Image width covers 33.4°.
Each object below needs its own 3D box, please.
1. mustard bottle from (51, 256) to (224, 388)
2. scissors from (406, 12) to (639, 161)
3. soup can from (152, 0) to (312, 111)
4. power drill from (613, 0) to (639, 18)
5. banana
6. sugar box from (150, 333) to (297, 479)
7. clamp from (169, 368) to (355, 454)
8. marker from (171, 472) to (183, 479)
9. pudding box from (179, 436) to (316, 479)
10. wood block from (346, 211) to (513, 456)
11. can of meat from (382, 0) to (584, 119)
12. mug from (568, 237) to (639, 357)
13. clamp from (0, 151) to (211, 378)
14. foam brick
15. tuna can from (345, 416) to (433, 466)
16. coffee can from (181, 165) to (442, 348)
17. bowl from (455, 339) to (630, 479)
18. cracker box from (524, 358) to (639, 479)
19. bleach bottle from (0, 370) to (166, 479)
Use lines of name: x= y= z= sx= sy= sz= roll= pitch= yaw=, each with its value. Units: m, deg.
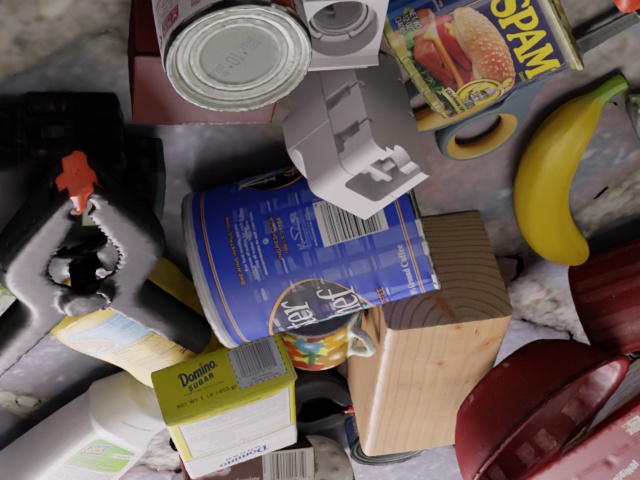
mustard bottle: x=-0.132 y=0.049 z=0.744 sx=0.096 sy=0.058 sz=0.191 roll=-26 pitch=144 yaw=22
scissors: x=0.144 y=-0.099 z=0.652 sx=0.202 sy=0.016 sz=0.096 roll=-18 pitch=147 yaw=9
soup can: x=-0.044 y=-0.119 z=0.493 sx=0.068 sy=0.102 sz=0.068 roll=-8 pitch=146 yaw=-6
power drill: x=0.228 y=-0.189 z=0.510 sx=0.187 sy=0.057 sz=0.184 roll=-13 pitch=146 yaw=2
banana: x=0.166 y=-0.032 z=0.736 sx=0.069 sy=0.037 sz=0.198 roll=-8 pitch=146 yaw=-2
sugar box: x=-0.066 y=0.125 z=0.783 sx=0.093 sy=0.048 sz=0.176 roll=-18 pitch=160 yaw=-9
clamp: x=-0.044 y=0.144 z=0.911 sx=0.171 sy=0.039 sz=0.120 roll=15 pitch=127 yaw=-35
marker: x=-0.091 y=0.217 z=1.035 sx=0.121 sy=0.020 sz=0.020 roll=-25 pitch=143 yaw=19
pudding box: x=-0.067 y=0.194 z=0.951 sx=0.113 sy=0.039 sz=0.090 roll=-2 pitch=-174 yaw=-12
wood block: x=0.076 y=0.079 z=0.822 sx=0.090 sy=0.091 sz=0.206 roll=-7 pitch=146 yaw=-7
can of meat: x=0.084 y=-0.118 z=0.571 sx=0.084 sy=0.057 sz=0.102 roll=-22 pitch=144 yaw=18
mug: x=0.249 y=0.051 z=0.829 sx=0.082 sy=0.093 sz=0.117 roll=-22 pitch=127 yaw=22
clamp: x=-0.130 y=0.025 z=0.627 sx=0.164 sy=0.036 sz=0.210 roll=-7 pitch=146 yaw=-23
foam brick: x=-0.062 y=-0.096 z=0.562 sx=0.078 sy=0.051 sz=0.053 roll=-1 pitch=146 yaw=-14
tuna can: x=0.067 y=0.183 z=1.019 sx=0.086 sy=0.034 sz=0.086 roll=-8 pitch=145 yaw=-6
coffee can: x=-0.004 y=0.001 z=0.674 sx=0.140 sy=0.103 sz=0.102 roll=-16 pitch=146 yaw=6
bowl: x=0.154 y=0.125 z=0.801 sx=0.162 sy=0.055 sz=0.162 roll=-32 pitch=152 yaw=-19
cracker box: x=0.283 y=0.152 z=0.915 sx=0.213 sy=0.072 sz=0.164 roll=-31 pitch=166 yaw=-46
bleach bottle: x=-0.195 y=0.176 z=0.908 sx=0.251 sy=0.068 sz=0.102 roll=-37 pitch=145 yaw=28
